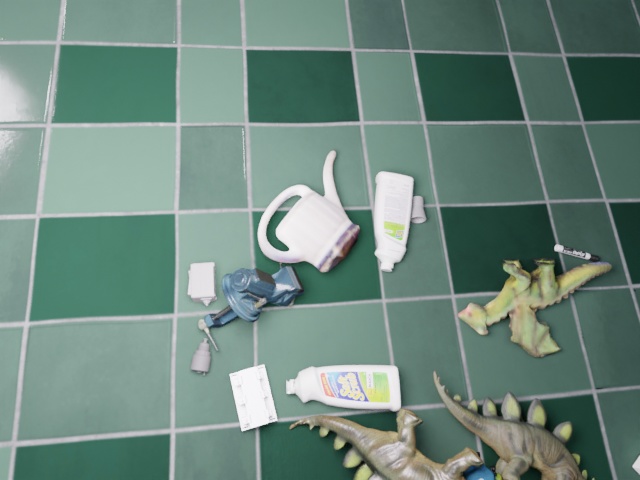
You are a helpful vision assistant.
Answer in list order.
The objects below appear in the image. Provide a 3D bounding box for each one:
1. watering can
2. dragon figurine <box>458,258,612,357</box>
[{"bbox_3d":[0.004,-0.064,1.277,0.225,0.102,0.353,38,64,6],"label":"watering can"},{"bbox_3d":[0.548,0.167,1.287,0.410,0.122,0.243,2,87,-6],"label":"dragon figurine"}]
